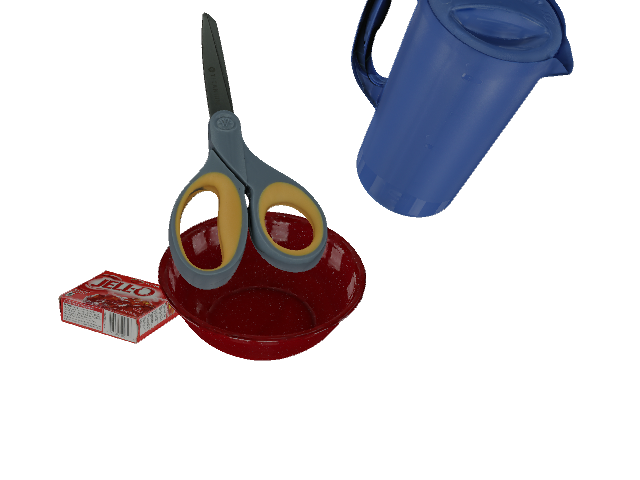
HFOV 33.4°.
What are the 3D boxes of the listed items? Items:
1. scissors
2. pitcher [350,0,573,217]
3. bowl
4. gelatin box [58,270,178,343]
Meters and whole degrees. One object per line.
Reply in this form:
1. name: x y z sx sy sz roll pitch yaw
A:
1. scissors: -0.038 -0.055 0.622 0.096 0.201 0.016 10 -36 -4
2. pitcher: 0.109 -0.138 1.001 0.144 0.149 0.243 -8 -33 -26
3. bowl: -0.046 0.044 0.844 0.162 0.055 0.162 2 37 -2
4. gelatin box: -0.188 0.060 1.002 0.089 0.030 0.073 14 23 23
